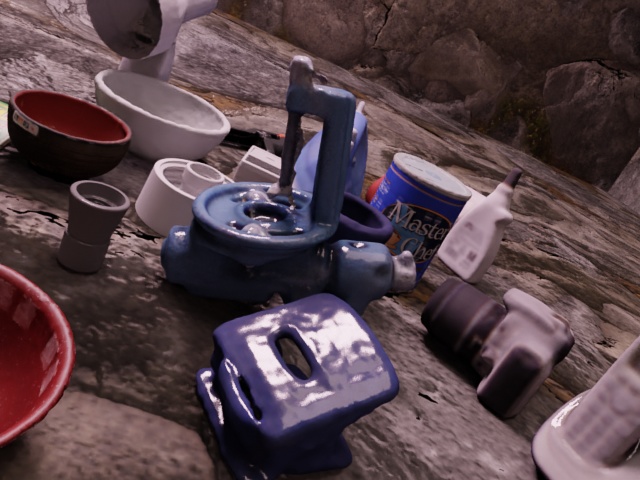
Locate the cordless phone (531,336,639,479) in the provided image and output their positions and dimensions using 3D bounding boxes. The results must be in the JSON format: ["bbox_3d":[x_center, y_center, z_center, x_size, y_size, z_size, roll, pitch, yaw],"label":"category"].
[{"bbox_3d":[0.271,0.154,0.444,0.094,0.185,0.147,4,31,-44],"label":"cordless phone"}]

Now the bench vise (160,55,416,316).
[{"bbox_3d":[-0.006,-0.029,0.487,0.208,0.219,0.121,14,25,-30],"label":"bench vise"}]

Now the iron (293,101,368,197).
[{"bbox_3d":[0.029,-0.122,0.837,0.119,0.141,0.258,25,22,-5],"label":"iron"}]

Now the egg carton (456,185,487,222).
[{"bbox_3d":[0.254,-0.058,1.047,0.107,0.069,0.151,33,23,14],"label":"egg carton"}]

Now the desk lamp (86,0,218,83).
[{"bbox_3d":[-0.223,-0.268,0.775,0.118,0.213,0.204,31,22,10],"label":"desk lamp"}]

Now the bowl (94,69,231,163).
[{"bbox_3d":[-0.200,-0.140,0.706,0.168,0.074,0.167,23,22,-10],"label":"bowl"}]

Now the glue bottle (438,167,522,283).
[{"bbox_3d":[0.240,-0.026,0.823,0.037,0.173,0.078,7,30,-41],"label":"glue bottle"}]

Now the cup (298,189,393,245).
[{"bbox_3d":[0.005,0.002,0.598,0.118,0.095,0.091,20,23,-18],"label":"cup"}]

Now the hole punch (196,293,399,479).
[{"bbox_3d":[-0.017,0.092,0.378,0.101,0.091,0.108,9,28,-38],"label":"hole punch"}]

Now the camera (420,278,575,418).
[{"bbox_3d":[0.186,0.091,0.600,0.136,0.101,0.144,37,24,22],"label":"camera"}]

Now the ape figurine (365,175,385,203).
[{"bbox_3d":[0.121,-0.083,0.921,0.076,0.092,0.078,37,24,24],"label":"ape figurine"}]
